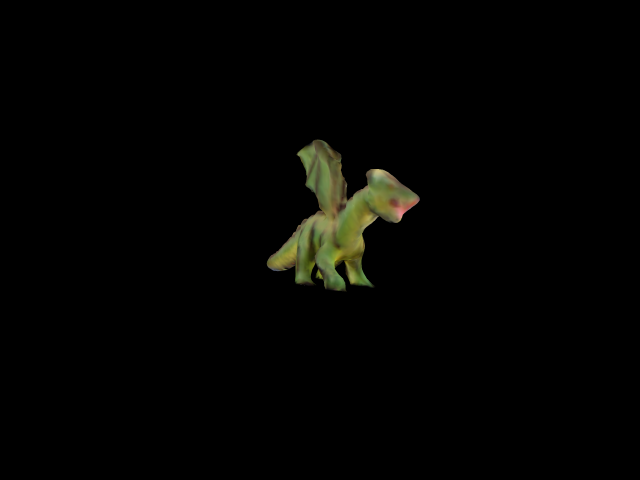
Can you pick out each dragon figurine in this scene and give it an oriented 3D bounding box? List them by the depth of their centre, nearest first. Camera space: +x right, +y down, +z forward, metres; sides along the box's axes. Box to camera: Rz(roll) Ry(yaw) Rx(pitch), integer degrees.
[{"bbox_3d":[0.003,-0.043,0.850,0.122,0.242,0.410,-2,5,-35],"label":"dragon figurine"}]
